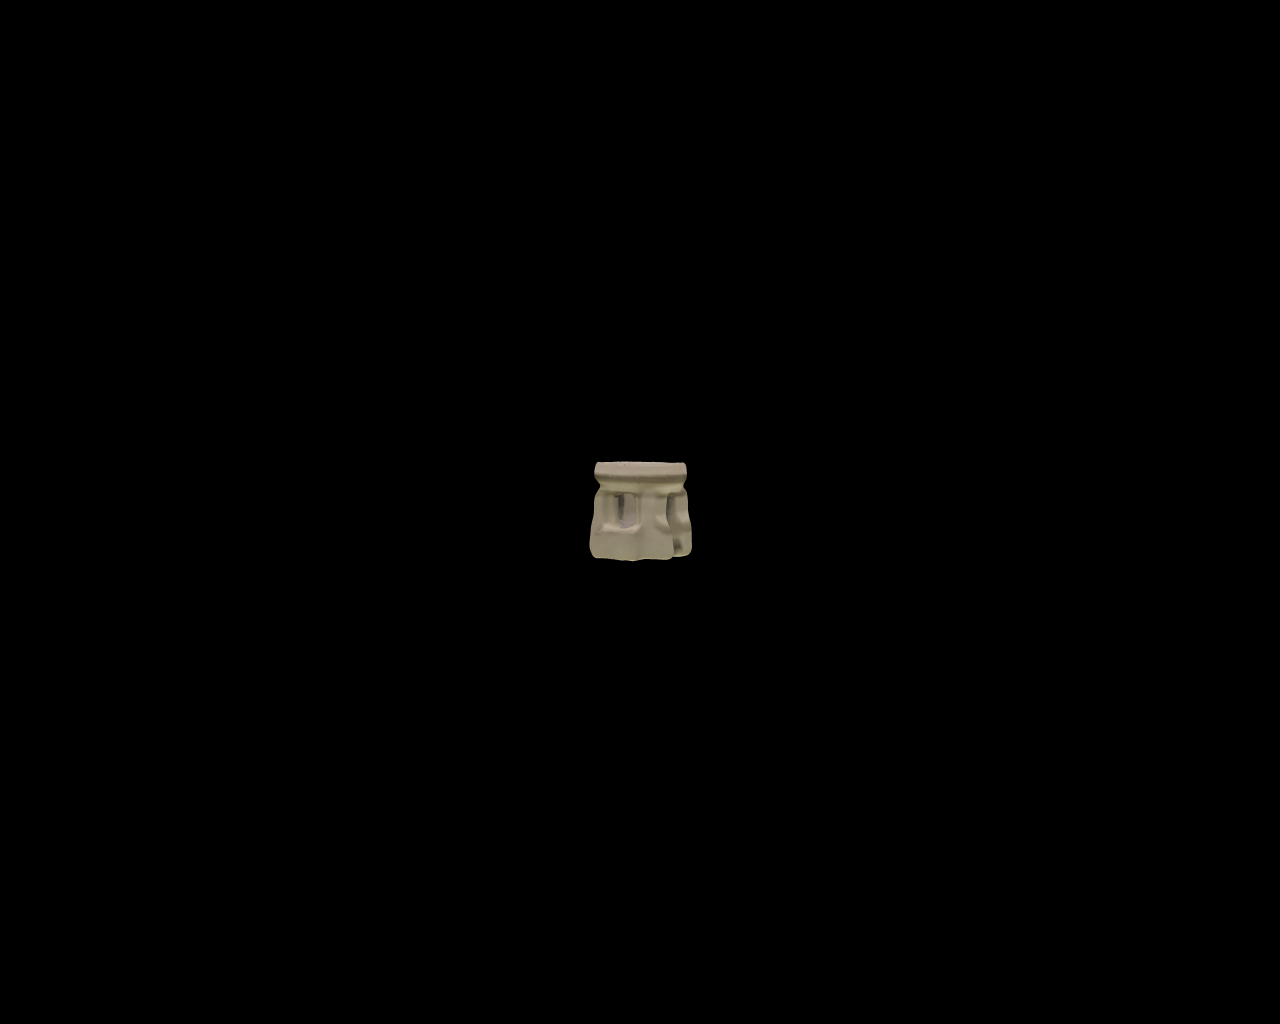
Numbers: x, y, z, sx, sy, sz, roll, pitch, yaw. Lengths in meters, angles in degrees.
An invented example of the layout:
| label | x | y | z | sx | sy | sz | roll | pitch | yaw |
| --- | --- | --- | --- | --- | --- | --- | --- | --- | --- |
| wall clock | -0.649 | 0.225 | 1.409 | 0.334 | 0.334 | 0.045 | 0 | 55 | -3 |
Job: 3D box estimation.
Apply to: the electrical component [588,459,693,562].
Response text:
| label | x | y | z | sx | sy | sz | roll | pitch | yaw |
| --- | --- | --- | --- | --- | --- | --- | --- | --- | --- |
| electrical component | 0.001 | -0.003 | 0.650 | 0.058 | 0.057 | 0.078 | 3 | 6 | 32 |
